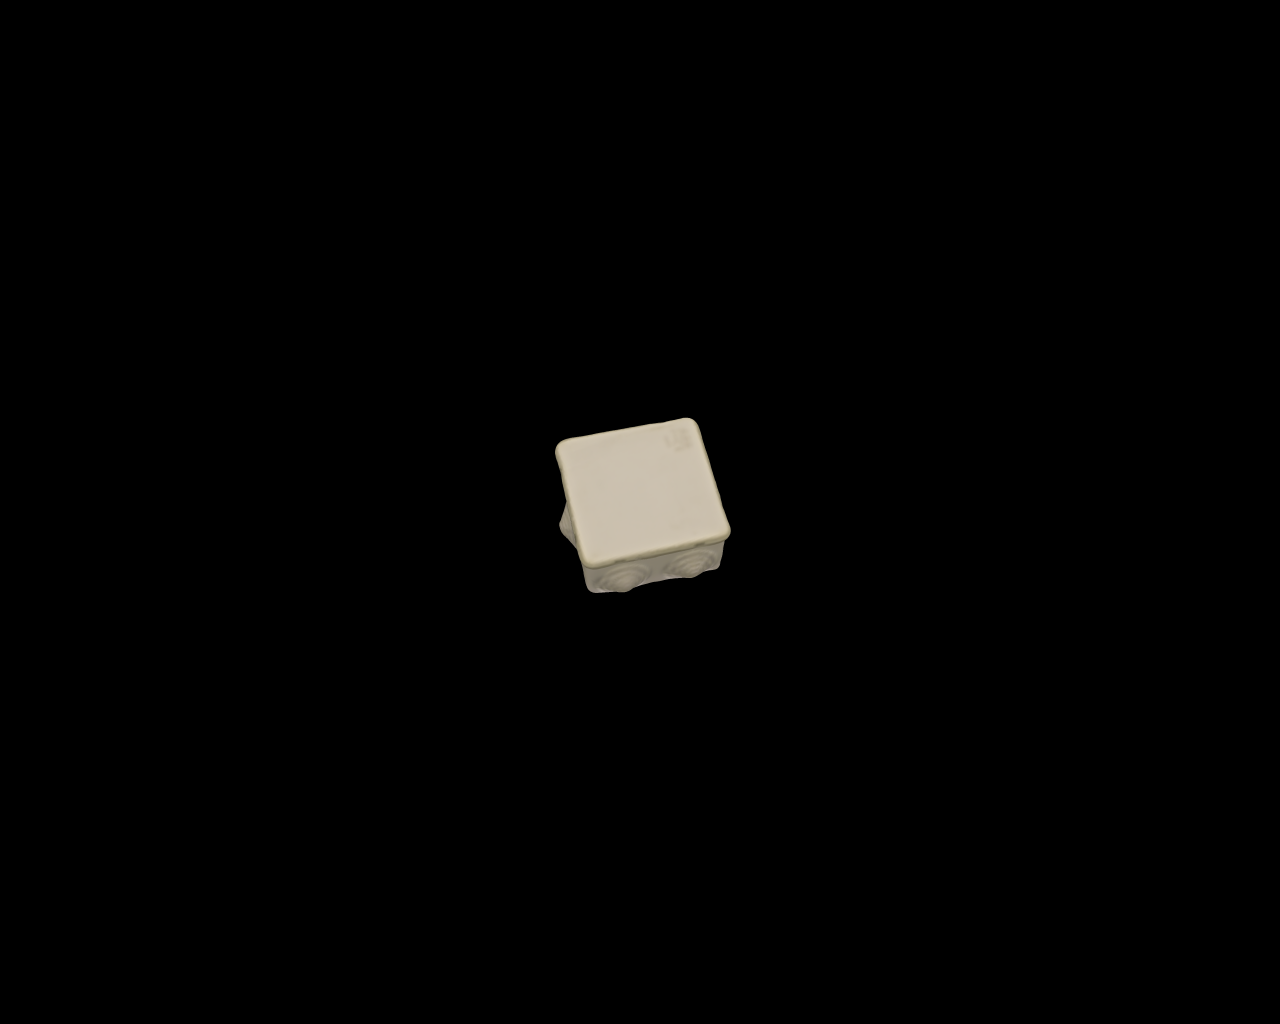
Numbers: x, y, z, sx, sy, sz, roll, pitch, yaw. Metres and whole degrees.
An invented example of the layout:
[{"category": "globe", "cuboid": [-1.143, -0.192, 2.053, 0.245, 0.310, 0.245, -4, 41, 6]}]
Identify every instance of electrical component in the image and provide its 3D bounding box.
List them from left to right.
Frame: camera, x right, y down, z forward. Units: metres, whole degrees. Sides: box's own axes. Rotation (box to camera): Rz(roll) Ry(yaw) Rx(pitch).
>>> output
[{"category": "electrical component", "cuboid": [0.001, -0.003, 0.650, 0.100, 0.100, 0.048, -11, -30, -6]}]
